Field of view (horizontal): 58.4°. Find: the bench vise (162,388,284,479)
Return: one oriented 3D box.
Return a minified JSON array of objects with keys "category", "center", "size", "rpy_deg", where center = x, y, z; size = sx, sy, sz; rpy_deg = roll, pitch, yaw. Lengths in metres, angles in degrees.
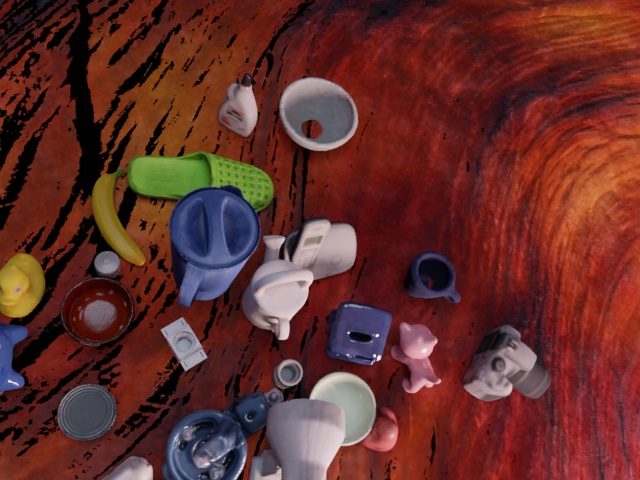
[{"category":"bench vise","center":[-0.147,0.286,0.864],"size":[0.121,0.219,0.208],"rpy_deg":[36,64,0]}]

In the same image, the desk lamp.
[{"category":"desk lamp","center":[-0.038,0.356,0.873],"size":[0.118,0.213,0.203],"rpy_deg":[11,67,-12]}]

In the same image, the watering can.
[{"category":"watering can","center":[-0.074,0.078,0.980],"size":[0.101,0.194,0.173],"rpy_deg":[-26,79,-23]}]

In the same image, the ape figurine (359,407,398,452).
[{"category":"ape figurine","center":[0.107,0.330,0.994],"size":[0.078,0.092,0.076],"rpy_deg":[-24,78,-23]}]

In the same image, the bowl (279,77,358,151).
[{"category":"bowl","center":[-0.010,-0.249,1.192],"size":[0.168,0.074,0.167],"rpy_deg":[6,68,-14]}]

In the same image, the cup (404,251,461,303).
[{"category":"cup","center":[0.214,0.086,1.119],"size":[0.118,0.095,0.092],"rpy_deg":[43,64,3]}]

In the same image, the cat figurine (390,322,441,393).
[{"category":"cat figurine","center":[0.183,0.209,1.049],"size":[0.067,0.117,0.128],"rpy_deg":[-17,75,-22]}]

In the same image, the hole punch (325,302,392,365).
[{"category":"hole punch","center":[0.071,0.172,1.045],"size":[0.109,0.091,0.101],"rpy_deg":[13,66,-11]}]

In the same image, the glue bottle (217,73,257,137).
[{"category":"glue bottle","center":[-0.152,-0.267,1.102],"size":[0.078,0.173,0.037],"rpy_deg":[26,64,-5]}]

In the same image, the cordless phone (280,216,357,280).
[{"category":"cordless phone","center":[0.010,0.004,1.039],"size":[0.148,0.185,0.094],"rpy_deg":[-14,74,-21]}]

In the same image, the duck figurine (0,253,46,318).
[{"category":"duck figurine","center":[-0.489,0.066,0.921],"size":[0.078,0.086,0.104],"rpy_deg":[8,67,-13]}]

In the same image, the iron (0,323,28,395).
[{"category":"iron","center":[-0.572,0.170,0.824],"size":[0.259,0.141,0.118],"rpy_deg":[-1,70,-17]}]

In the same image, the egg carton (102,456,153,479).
[{"category":"egg carton","center":[-0.302,0.407,0.854],"size":[0.150,0.069,0.107],"rpy_deg":[-38,84,-25]}]

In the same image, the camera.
[{"category":"camera","center":[0.370,0.253,1.098],"size":[0.137,0.100,0.143],"rpy_deg":[38,64,0]}]
